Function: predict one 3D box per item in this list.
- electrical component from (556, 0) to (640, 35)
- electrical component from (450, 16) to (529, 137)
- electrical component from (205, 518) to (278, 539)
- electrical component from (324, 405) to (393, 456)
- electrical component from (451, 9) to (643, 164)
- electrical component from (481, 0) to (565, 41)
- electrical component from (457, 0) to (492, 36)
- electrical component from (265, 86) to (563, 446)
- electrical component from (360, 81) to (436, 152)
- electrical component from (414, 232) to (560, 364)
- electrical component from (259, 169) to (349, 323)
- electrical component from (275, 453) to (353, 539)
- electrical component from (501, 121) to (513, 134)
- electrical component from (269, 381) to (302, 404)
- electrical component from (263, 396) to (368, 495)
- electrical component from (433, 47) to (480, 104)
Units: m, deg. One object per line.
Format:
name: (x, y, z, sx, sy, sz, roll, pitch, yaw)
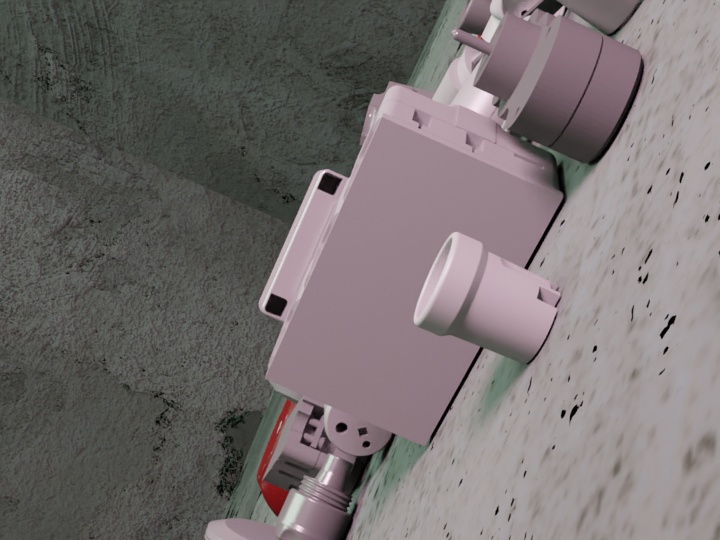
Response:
electrical component: (0.125, -0.168, 0.517, 0.099, 0.064, 0.099, -55, 21, 33)
electrical component: (0.091, -0.114, 0.627, 0.081, 0.043, 0.043, -56, 2, -9)
electrical component: (-0.068, 0.198, 0.704, 0.080, 0.080, 0.051, 176, 113, -86)
electrical component: (0.000, 0.090, 0.676, 0.055, 0.045, 0.045, -106, 39, -84)
electrical component: (0.076, -0.093, 0.493, 0.138, 0.074, 0.052, -79, 13, -74)
electrical component: (0.110, -0.173, 0.748, 0.077, 0.043, 0.079, -75, 10, -68)
electrical component: (0.107, -0.190, 0.808, 0.045, 0.055, 0.045, -157, 90, -87)
electrical component: (0.025, -0.002, 0.529, 0.061, 0.089, 0.150, -74, 8, -63)
electrical component: (0.029, -0.089, 1.014, 0.089, 0.062, 0.150, -71, -6, -51)
electrical component: (0.050, 0.012, 0.420, 0.040, 0.046, 0.040, -156, 90, -86)
electrical component: (0.000, 0.000, 0.740, 0.056, 0.109, 0.108, -161, 95, -84)
electrical component: (-0.025, 0.147, 0.677, 0.043, 0.043, 0.062, 131, 164, -79)
electrical component: (0.066, -0.049, 0.587, 0.077, 0.044, 0.079, -78, 12, -73)
electrical component: (-0.024, 0.083, 0.807, 0.051, 0.080, 0.080, -61, 3, -11)
electrical component: (-0.027, 0.126, 0.747, 0.089, 0.056, 0.050, 121, 172, -63)
electrical component: (0.092, -0.156, 0.905, 0.081, 0.043, 0.043, 120, 173, -59)
